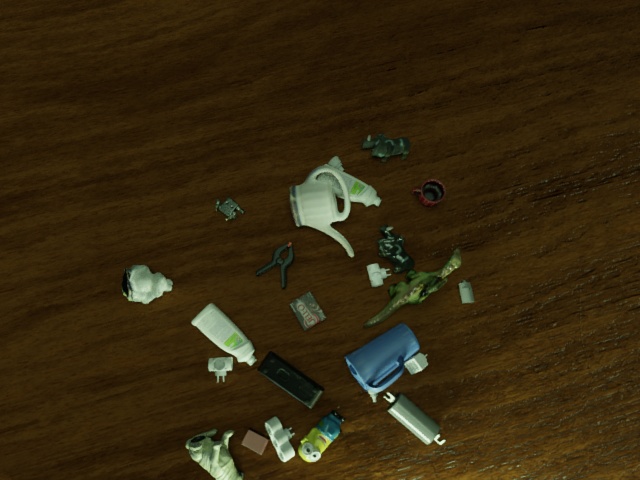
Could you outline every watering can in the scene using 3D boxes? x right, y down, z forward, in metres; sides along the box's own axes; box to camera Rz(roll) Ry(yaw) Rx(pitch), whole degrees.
[{"bbox_3d":[0.006,-0.095,1.884,0.224,0.104,0.346,-9,95,9],"label":"watering can"}]

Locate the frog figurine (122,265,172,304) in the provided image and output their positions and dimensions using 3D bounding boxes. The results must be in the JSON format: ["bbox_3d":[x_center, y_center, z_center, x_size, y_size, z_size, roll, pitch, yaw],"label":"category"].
[{"bbox_3d":[-0.613,0.153,1.826,0.160,0.120,0.139,-3,62,-39],"label":"frog figurine"}]

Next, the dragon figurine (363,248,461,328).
[{"bbox_3d":[0.329,0.173,1.758,0.413,0.240,0.122,-39,85,-13],"label":"dragon figurine"}]
